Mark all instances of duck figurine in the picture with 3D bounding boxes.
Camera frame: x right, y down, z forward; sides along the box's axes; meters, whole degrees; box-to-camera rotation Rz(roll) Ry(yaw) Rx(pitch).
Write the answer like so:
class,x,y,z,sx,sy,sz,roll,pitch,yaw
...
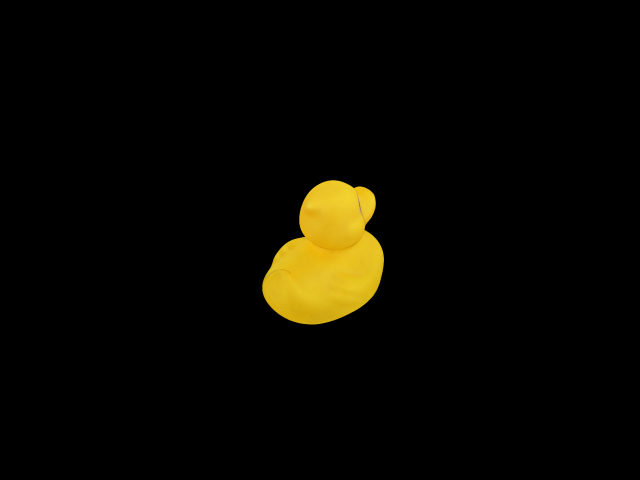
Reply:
class,x,y,z,sx,sy,sz,roll,pitch,yaw
duck figurine,0.004,0.001,0.400,0.077,0.086,0.105,30,49,31
